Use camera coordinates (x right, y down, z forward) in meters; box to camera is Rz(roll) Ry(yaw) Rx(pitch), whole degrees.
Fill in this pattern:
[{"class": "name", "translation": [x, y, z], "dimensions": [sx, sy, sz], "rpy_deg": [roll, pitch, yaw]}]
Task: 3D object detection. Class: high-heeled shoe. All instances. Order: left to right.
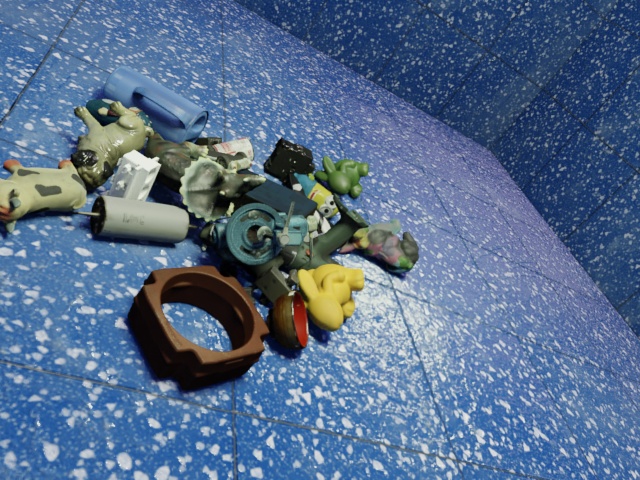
[{"class": "high-heeled shoe", "translation": [-0.012, -0.080, 1.445], "dimensions": [0.145, 0.086, 0.249], "rpy_deg": [3, 57, -18]}]

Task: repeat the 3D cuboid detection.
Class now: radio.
[{"class": "radio", "translation": [-0.132, -0.089, 1.315], "dimensions": [0.230, 0.073, 0.131], "rpy_deg": [24, 29, 5]}]

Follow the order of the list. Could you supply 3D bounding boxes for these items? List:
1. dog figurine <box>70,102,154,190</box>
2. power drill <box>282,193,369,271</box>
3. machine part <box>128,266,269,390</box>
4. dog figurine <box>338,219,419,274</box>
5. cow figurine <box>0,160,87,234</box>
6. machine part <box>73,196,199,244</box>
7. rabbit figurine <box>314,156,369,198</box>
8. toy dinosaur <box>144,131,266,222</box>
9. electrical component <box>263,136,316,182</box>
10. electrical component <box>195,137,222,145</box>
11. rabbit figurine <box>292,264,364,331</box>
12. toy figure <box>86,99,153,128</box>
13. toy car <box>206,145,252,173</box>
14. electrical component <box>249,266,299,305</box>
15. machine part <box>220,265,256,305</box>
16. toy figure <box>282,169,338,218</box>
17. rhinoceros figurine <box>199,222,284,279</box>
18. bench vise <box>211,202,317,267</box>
[{"class": "dog figurine", "translation": [-0.425, -0.179, 1.109], "dimensions": [0.172, 0.121, 0.191], "rpy_deg": [-13, 52, -14]}, {"class": "power drill", "translation": [-0.003, -0.004, 1.236], "dimensions": [0.232, 0.207, 0.086], "rpy_deg": [35, 6, -27]}, {"class": "machine part", "translation": [-0.205, 0.144, 0.914], "dimensions": [0.201, 0.087, 0.202], "rpy_deg": [-2, 48, -49]}, {"class": "dog figurine", "translation": [0.154, 0.017, 1.491], "dimensions": [0.219, 0.108, 0.192], "rpy_deg": [-5, 52, -46]}, {"class": "cow figurine", "translation": [-0.498, -0.077, 0.925], "dimensions": [0.127, 0.085, 0.195], "rpy_deg": [43, 27, 24]}, {"class": "machine part", "translation": [-0.345, -0.037, 1.036], "dimensions": [0.243, 0.079, 0.079], "rpy_deg": [9, 39, -43]}, {"class": "rabbit figurine", "translation": [0.069, -0.204, 1.702], "dimensions": [0.159, 0.121, 0.170], "rpy_deg": [31, 26, 3]}, {"class": "toy dinosaur", "translation": [-0.303, -0.155, 1.169], "dimensions": [0.405, 0.131, 0.192], "rpy_deg": [29, 6, 21]}, {"class": "electrical component", "translation": [-0.082, -0.223, 1.570], "dimensions": [0.134, 0.115, 0.058], "rpy_deg": [22, 33, -22]}, {"class": "electrical component", "translation": [-0.295, -0.265, 1.446], "dimensions": [0.094, 0.021, 0.063], "rpy_deg": [7, 15, 29]}, {"class": "rabbit figurine", "translation": [0.014, 0.122, 1.157], "dimensions": [0.162, 0.121, 0.173], "rpy_deg": [27, 31, -9]}, {"class": "toy figure", "translation": [-0.467, -0.291, 1.258], "dimensions": [0.155, 0.057, 0.064], "rpy_deg": [12, 35, -1]}, {"class": "toy car", "translation": [-0.255, -0.192, 1.309], "dimensions": [0.202, 0.056, 0.073], "rpy_deg": [16, 25, 33]}, {"class": "electrical component", "translation": [-0.092, 0.094, 1.107], "dimensions": [0.078, 0.102, 0.045], "rpy_deg": [44, 24, -8]}, {"class": "machine part", "translation": [-0.159, 0.103, 1.049], "dimensions": [0.039, 0.084, 0.139], "rpy_deg": [-16, 43, -22]}, {"class": "toy figure", "translation": [-0.020, -0.134, 1.543], "dimensions": [0.180, 0.082, 0.089], "rpy_deg": [35, 30, 1]}, {"class": "rhinoceros figurine", "translation": [-0.170, 0.027, 1.151], "dimensions": [0.190, 0.073, 0.112], "rpy_deg": [36, 39, -6]}, {"class": "bench vise", "translation": [-0.086, -0.010, 1.043], "dimensions": [0.223, 0.128, 0.241], "rpy_deg": [5, 2, -23]}]
